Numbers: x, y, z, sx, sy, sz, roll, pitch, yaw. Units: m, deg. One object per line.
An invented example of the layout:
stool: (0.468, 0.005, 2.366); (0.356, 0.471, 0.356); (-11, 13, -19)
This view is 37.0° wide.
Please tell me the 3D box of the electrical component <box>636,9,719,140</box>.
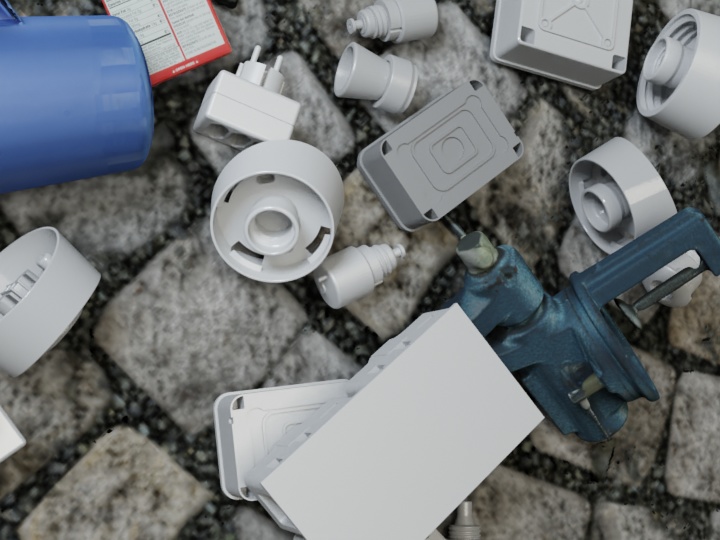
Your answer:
electrical component: (0.282, -0.174, 0.934); (0.060, 0.108, 0.108); (19, 77, -12)

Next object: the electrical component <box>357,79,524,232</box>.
electrical component: (0.063, -0.091, 0.864); (0.113, 0.057, 0.078); (-37, 97, -21)

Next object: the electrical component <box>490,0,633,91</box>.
electrical component: (0.175, -0.222, 0.923); (0.109, 0.056, 0.108); (12, 79, -19)

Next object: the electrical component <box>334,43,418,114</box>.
electrical component: (0.013, -0.152, 0.859); (0.055, 0.045, 0.045); (14, 78, -19)

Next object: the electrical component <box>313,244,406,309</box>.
electrical component: (0.000, 0.000, 0.837); (0.078, 0.040, 0.040); (-25, 93, -22)

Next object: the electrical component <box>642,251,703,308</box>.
electrical component: (0.281, -0.001, 0.944); (0.062, 0.048, 0.048); (-42, 99, -27)

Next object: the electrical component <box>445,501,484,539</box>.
electrical component: (0.082, 0.213, 0.845); (0.035, 0.035, 0.061); (6, 78, -20)

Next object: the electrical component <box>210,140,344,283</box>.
electrical component: (-0.062, -0.042, 0.796); (0.099, 0.064, 0.099); (0, 118, 0)

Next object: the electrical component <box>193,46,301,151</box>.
electrical component: (-0.080, -0.133, 0.819); (0.066, 0.047, 0.076); (22, 76, -17)

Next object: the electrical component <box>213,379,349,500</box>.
electrical component: (-0.047, 0.124, 0.794); (0.113, 0.057, 0.078); (-5, 84, -22)

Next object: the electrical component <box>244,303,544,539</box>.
electrical component: (0.023, 0.124, 0.756); (0.186, 0.060, 0.105); (-41, 98, -21)

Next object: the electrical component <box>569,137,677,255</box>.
electrical component: (0.223, -0.061, 0.902); (0.064, 0.099, 0.099); (-25, 93, -16)

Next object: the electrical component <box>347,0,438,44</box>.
electrical component: (0.027, -0.204, 0.873); (0.078, 0.040, 0.040); (-15, 89, -22)

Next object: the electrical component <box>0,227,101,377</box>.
electrical component: (-0.224, 0.021, 0.720); (0.064, 0.099, 0.099); (42, 71, -18)

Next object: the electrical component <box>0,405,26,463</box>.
electrical component: (-0.262, 0.094, 0.705); (0.047, 0.076, 0.083); (-36, 97, -21)

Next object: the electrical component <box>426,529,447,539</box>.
electrical component: (0.035, 0.204, 0.805); (0.065, 0.077, 0.047); (47, 70, -9)
